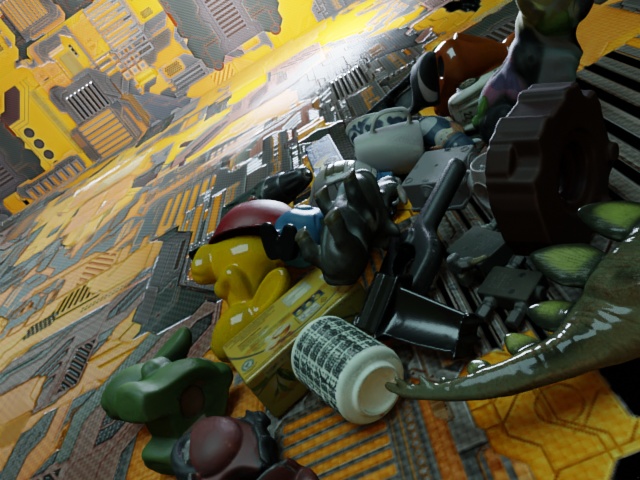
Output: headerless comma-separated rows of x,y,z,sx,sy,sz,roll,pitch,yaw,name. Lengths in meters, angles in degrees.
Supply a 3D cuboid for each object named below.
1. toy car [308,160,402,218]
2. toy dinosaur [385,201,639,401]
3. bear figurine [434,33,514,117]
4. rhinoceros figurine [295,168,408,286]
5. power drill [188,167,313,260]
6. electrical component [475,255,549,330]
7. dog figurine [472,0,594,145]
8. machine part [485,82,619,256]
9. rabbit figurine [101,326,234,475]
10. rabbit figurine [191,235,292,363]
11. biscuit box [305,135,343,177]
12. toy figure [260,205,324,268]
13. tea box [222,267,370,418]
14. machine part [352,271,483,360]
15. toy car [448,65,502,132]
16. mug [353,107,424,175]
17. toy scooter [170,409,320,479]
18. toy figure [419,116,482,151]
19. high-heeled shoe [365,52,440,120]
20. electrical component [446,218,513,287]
0.040,-0.068,0.823,0.162,0.102,0.109,-23,30,25,toy car
0.277,0.032,0.415,0.471,0.105,0.199,-26,20,-4,toy dinosaur
0.296,-0.303,0.932,0.196,0.120,0.132,-10,-18,-7,bear figurine
0.048,-0.025,0.643,0.073,0.112,0.190,-34,15,40,rhinoceros figurine
-0.129,-0.033,0.948,0.232,0.086,0.207,-17,37,49,power drill
0.199,0.050,0.549,0.063,0.021,0.094,5,46,50,electrical component
0.279,-0.249,0.731,0.192,0.219,0.108,-14,30,32,dog figurine
0.237,-0.068,0.541,0.056,0.179,0.179,8,49,50,machine part
-0.201,0.181,0.665,0.170,0.121,0.159,-5,32,39,rabbit figurine
-0.093,0.086,0.742,0.162,0.121,0.173,-10,49,22,rabbit figurine
0.020,-0.128,0.981,0.059,0.062,0.203,-30,28,6,biscuit box
-0.005,-0.003,0.716,0.082,0.089,0.180,35,28,25,toy figure
-0.021,0.112,0.637,0.169,0.068,0.098,-40,27,-10,tea box
0.099,0.079,0.557,0.139,0.039,0.084,20,76,43,machine part
0.302,-0.245,0.851,0.202,0.073,0.056,-28,25,12,toy car
0.106,-0.150,0.844,0.107,0.109,0.081,-9,37,5,mug
-0.069,0.224,0.505,0.135,0.075,0.184,-34,31,2,toy scooter
0.196,-0.158,0.849,0.058,0.064,0.155,5,22,-15,toy figure
0.125,-0.242,0.922,0.145,0.248,0.086,-7,73,5,high-heeled shoe
0.185,0.006,0.608,0.102,0.045,0.078,-37,29,-5,electrical component
